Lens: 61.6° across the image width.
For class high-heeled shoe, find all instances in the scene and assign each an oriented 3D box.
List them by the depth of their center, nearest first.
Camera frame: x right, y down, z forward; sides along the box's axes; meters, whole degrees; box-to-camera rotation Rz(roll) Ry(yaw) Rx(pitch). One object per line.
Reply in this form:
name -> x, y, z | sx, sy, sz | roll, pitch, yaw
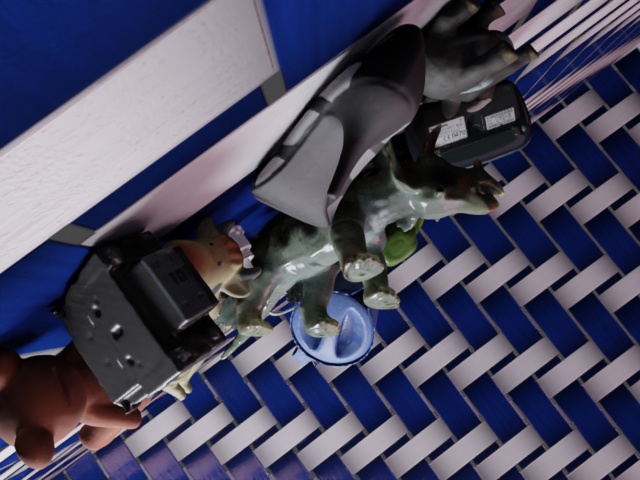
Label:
high-heeled shoe -> 0.010, -0.092, 0.482 | 0.145, 0.086, 0.249 | -66, -163, -8

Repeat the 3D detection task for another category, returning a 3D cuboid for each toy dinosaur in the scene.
toy dinosaur -> -0.002, 0.002, 0.628 | 0.405, 0.192, 0.131 | -26, 139, 34

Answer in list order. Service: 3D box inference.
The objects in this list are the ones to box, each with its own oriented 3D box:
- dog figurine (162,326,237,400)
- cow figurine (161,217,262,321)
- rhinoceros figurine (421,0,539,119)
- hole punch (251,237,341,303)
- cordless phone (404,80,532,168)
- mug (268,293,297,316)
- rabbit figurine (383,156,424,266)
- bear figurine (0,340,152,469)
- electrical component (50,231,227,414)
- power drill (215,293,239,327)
dog figurine -> -0.200, 0.140, 0.860 | 0.190, 0.121, 0.172 | -50, 179, -7
cow figurine -> -0.132, 0.049, 0.541 | 0.127, 0.085, 0.195 | -28, 169, -18
rhinoceros figurine -> 0.142, -0.164, 0.516 | 0.112, 0.073, 0.190 | -42, 172, 29
hole punch -> -0.024, 0.016, 0.774 | 0.092, 0.116, 0.142 | -42, 179, -41
cordless phone -> 0.177, -0.164, 0.703 | 0.147, 0.088, 0.184 | -18, -154, 7
mug -> -0.088, 0.071, 0.871 | 0.107, 0.109, 0.081 | -20, 179, -19
rabbit figurine -> 0.117, -0.048, 0.741 | 0.170, 0.121, 0.159 | -43, 166, -4
bear figurine -> -0.252, 0.157, 0.525 | 0.132, 0.120, 0.196 | -35, 173, 16
electrical component -> -0.143, 0.062, 0.431 | 0.134, 0.115, 0.058 | -41, 176, 35
power drill -> -0.186, 0.123, 0.729 | 0.207, 0.086, 0.232 | -29, 164, -20
